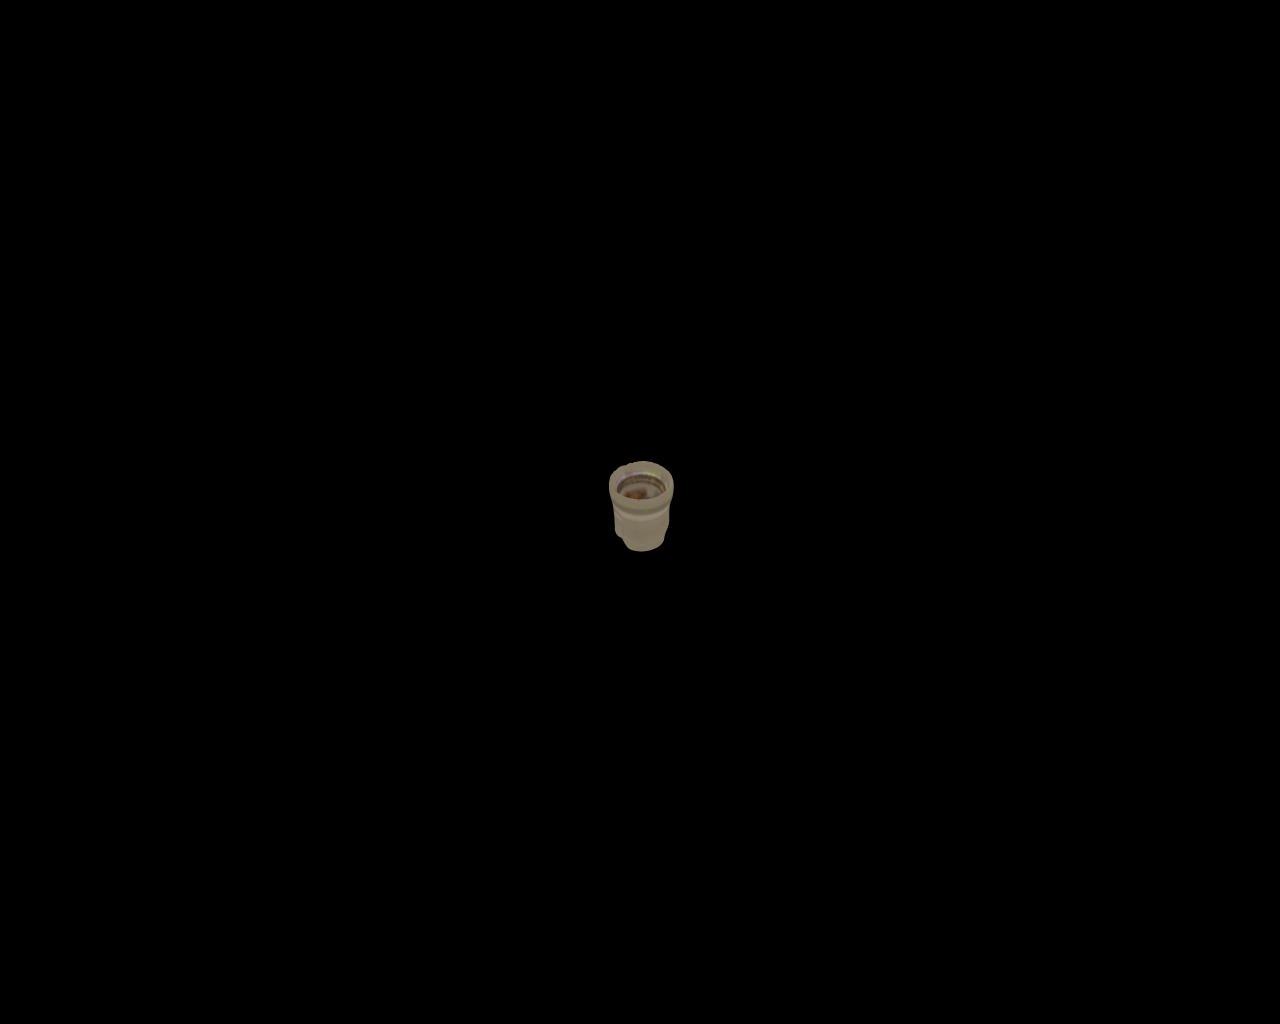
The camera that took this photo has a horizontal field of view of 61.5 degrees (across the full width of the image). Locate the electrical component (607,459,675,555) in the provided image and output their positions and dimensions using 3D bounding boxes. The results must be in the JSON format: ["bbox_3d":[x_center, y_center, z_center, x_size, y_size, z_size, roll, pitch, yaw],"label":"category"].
[{"bbox_3d":[0.001,-0.003,0.650,0.040,0.046,0.040,0,41,0],"label":"electrical component"}]
